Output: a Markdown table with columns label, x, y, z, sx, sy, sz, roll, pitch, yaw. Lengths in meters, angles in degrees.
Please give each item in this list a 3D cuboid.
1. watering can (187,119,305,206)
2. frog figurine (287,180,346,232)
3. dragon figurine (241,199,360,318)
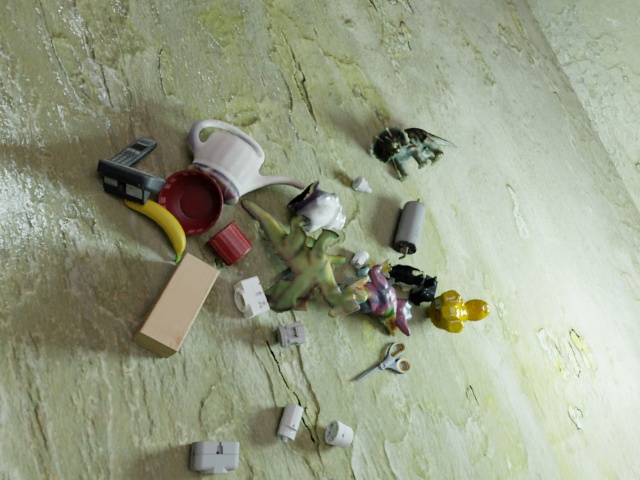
| label | x | y | z | sx | sy | sz | roll | pitch | yaw |
| --- | --- | --- | --- | --- | --- | --- | --- | --- | --- |
| watering can | -0.209 | -0.183 | 1.377 | 0.346 | 0.102 | 0.229 | 35 | 54 | -13 |
| frog figurine | 0.004 | -0.073 | 1.459 | 0.158 | 0.123 | 0.138 | 45 | 83 | -18 |
| dragon figurine | -0.075 | 0.069 | 1.333 | 0.411 | 0.119 | 0.247 | 25 | 63 | 9 |
